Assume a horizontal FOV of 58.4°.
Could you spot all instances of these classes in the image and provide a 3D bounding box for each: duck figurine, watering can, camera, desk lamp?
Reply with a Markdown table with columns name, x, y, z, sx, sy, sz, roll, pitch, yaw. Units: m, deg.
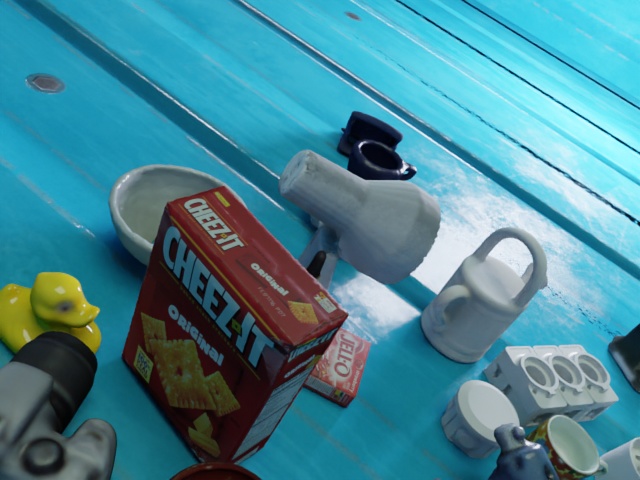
| name | x | y | z | sx | sy | sz | roll | pitch | yaw |
| --- | --- | --- | --- | --- | --- | --- | --- | --- | --- |
| duck figurine | -0.255 | 0.064 | 0.541 | 0.104 | 0.086 | 0.077 | 28 | 38 | -1 |
| watering can | 0.225 | 0.062 | 0.749 | 0.100 | 0.194 | 0.173 | 42 | 40 | 18 |
| camera | -0.222 | 0.141 | 0.460 | 0.143 | 0.100 | 0.137 | 24 | 38 | -5 |
| desk lamp | 0.006 | 0.002 | 0.667 | 0.204 | 0.213 | 0.118 | 15 | 39 | -16 |

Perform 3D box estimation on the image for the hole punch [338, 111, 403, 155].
| name | x | y | z | sx | sy | sz | roll | pitch | yaw |
| --- | --- | --- | --- | --- | --- | --- | --- | --- | --- |
| hole punch | 0.096 | -0.199 | 1.053 | 0.108 | 0.091 | 0.101 | 26 | 38 | -3 |

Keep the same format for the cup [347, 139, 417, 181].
| name | x | y | z | sx | sy | sz | roll | pitch | yaw |
| --- | --- | --- | --- | --- | --- | --- | --- | --- | --- |
| cup | 0.090 | -0.099 | 0.932 | 0.118 | 0.095 | 0.091 | 10 | 41 | -22 |

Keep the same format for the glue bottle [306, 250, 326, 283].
| name | x | y | z | sx | sy | sz | roll | pitch | yaw |
| --- | --- | --- | --- | --- | --- | --- | --- | --- | --- |
| glue bottle | -0.028 | 0.073 | 0.599 | 0.037 | 0.173 | 0.078 | 36 | 38 | 11 |

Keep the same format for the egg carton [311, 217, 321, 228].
| name | x | y | z | sx | sy | sz | roll | pitch | yaw |
| --- | --- | --- | --- | --- | --- | --- | --- | --- | --- |
| egg carton | 0.059 | -0.027 | 0.852 | 0.151 | 0.069 | 0.107 | 3 | 44 | -29 |

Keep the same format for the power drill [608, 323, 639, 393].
| name | x | y | z | sx | sy | sz | roll | pitch | yaw |
| --- | --- | --- | --- | --- | --- | --- | --- | --- | --- |
| power drill | 0.541 | 0.138 | 0.846 | 0.076 | 0.208 | 0.229 | 9 | 42 | -23 |

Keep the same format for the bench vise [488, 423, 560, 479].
| name | x | y | z | sx | sy | sz | roll | pitch | yaw |
| --- | --- | --- | --- | --- | --- | --- | --- | --- | --- |
| bench vise | 0.246 | 0.255 | 0.521 | 0.207 | 0.219 | 0.122 | 40 | 39 | 15 |

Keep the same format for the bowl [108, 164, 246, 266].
| name | x | y | z | sx | sy | sz | roll | pitch | yaw |
| --- | --- | --- | --- | --- | --- | --- | --- | --- | --- |
| bowl | -0.171 | -0.012 | 0.689 | 0.168 | 0.074 | 0.167 | 17 | 39 | -14 |
